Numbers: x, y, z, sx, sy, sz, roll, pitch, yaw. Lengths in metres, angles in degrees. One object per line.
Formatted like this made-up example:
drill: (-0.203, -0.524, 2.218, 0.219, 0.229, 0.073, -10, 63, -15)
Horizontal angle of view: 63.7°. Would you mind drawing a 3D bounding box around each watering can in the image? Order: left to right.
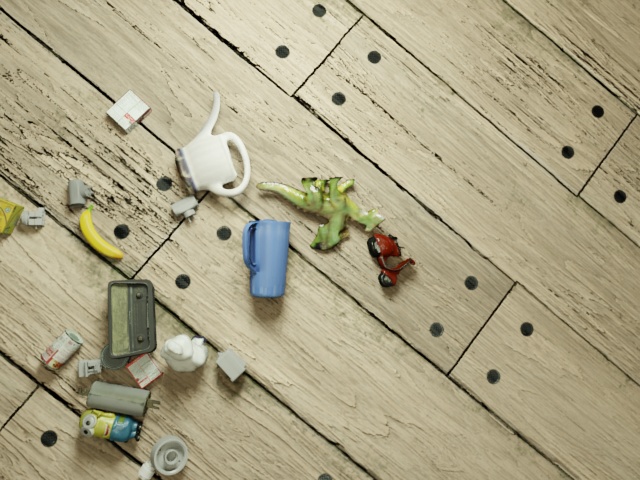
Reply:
watering can: (-0.356, -0.289, 1.644, 0.225, 0.103, 0.350, -20, 83, -8)

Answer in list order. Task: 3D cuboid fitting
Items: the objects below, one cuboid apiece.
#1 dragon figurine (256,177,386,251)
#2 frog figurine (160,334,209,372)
dragon figurine: (0.005, -0.084, 1.676, 0.410, 0.122, 0.242, -4, 93, 1)
frog figurine: (-0.407, 0.342, 1.541, 0.137, 0.159, 0.123, 17, 85, -5)
